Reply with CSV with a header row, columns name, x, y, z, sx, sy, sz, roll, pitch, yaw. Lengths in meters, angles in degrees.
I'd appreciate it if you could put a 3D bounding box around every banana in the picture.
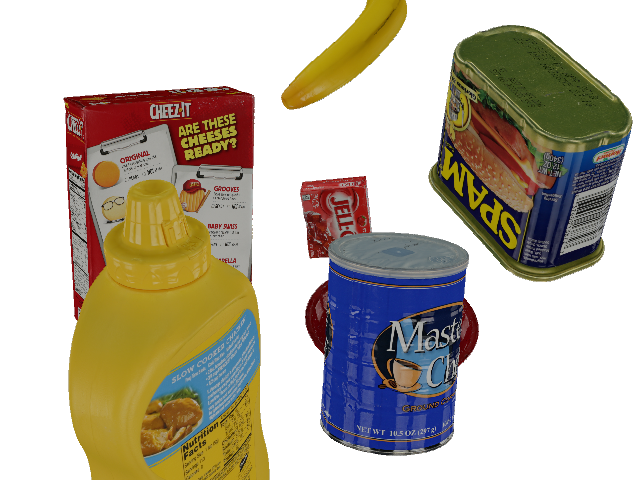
name,x,y,z,sx,sy,sz,roll,pitch,yaw
banana,0.032,-0.177,0.941,0.070,0.037,0.197,-16,30,40

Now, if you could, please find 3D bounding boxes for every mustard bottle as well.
name,x,y,z,sx,sy,sz,roll,pitch,yaw
mustard bottle,-0.062,0.063,0.446,0.058,0.192,0.096,18,35,28

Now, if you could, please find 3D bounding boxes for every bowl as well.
name,x,y,z,sx,sy,sz,roll,pitch,yaw
bowl,0.065,0.093,1.005,0.162,0.055,0.162,2,37,-2

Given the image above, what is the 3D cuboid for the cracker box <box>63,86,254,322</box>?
name,x,y,z,sx,sy,sz,roll,pitch,yaw
cracker box,-0.148,-0.030,0.992,0.163,0.214,0.072,-9,19,-29

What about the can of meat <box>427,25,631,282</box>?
name,x,y,z,sx,sy,sz,roll,pitch,yaw
can of meat,0.101,-0.045,0.526,0.057,0.084,0.102,-18,47,-21

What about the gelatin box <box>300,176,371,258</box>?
name,x,y,z,sx,sy,sz,roll,pitch,yaw
gelatin box,0.019,-0.025,1.195,0.073,0.089,0.030,-4,29,6

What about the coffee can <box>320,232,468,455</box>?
name,x,y,z,sx,sy,sz,roll,pitch,yaw
coffee can,0.054,0.074,0.796,0.103,0.140,0.103,3,15,-1
